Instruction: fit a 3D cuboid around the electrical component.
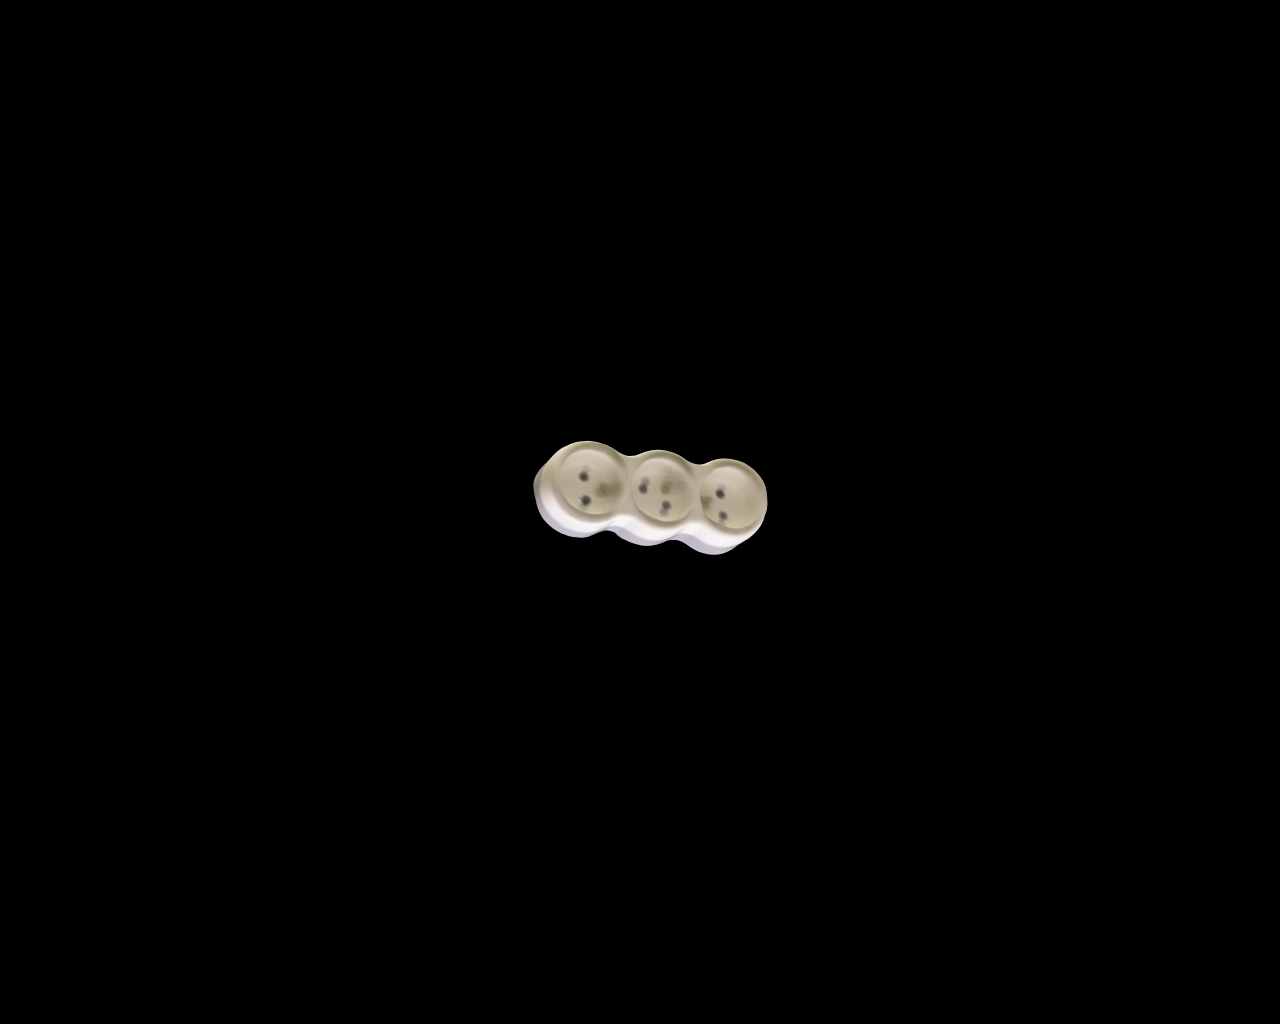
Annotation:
[{"bbox_3d":[0.001,-0.003,0.650,0.138,0.052,0.073,7,-19,-20],"label":"electrical component"}]
